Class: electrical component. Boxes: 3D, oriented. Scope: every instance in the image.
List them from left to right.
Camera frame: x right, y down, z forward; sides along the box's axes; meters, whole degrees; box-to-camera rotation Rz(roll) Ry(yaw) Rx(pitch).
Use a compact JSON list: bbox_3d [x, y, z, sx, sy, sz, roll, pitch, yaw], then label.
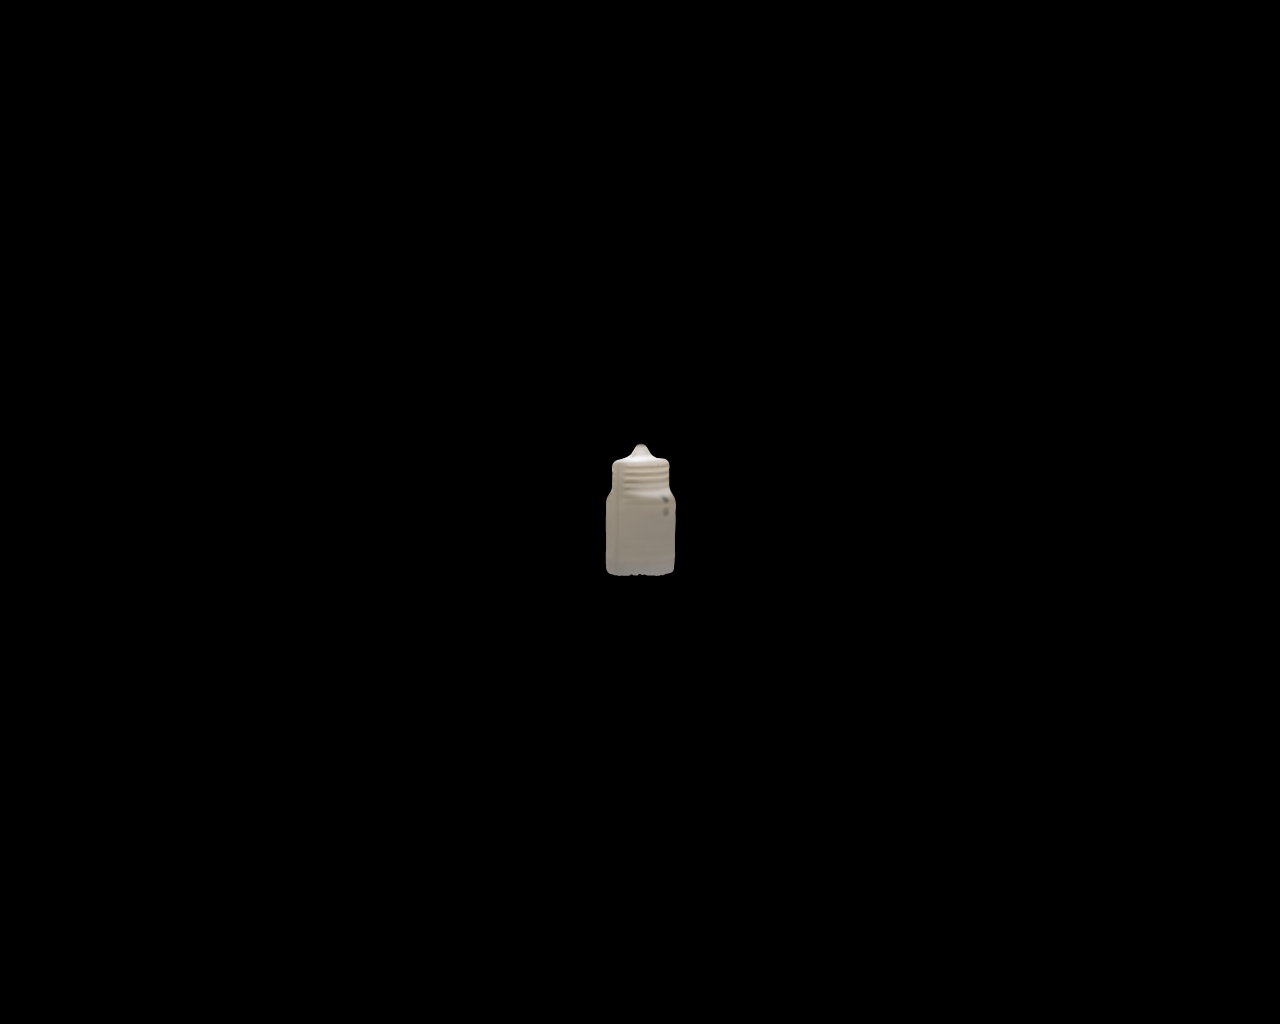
[{"bbox_3d":[0.001,-0.003,0.650,0.043,0.081,0.043,0,6,0],"label":"electrical component"}]
